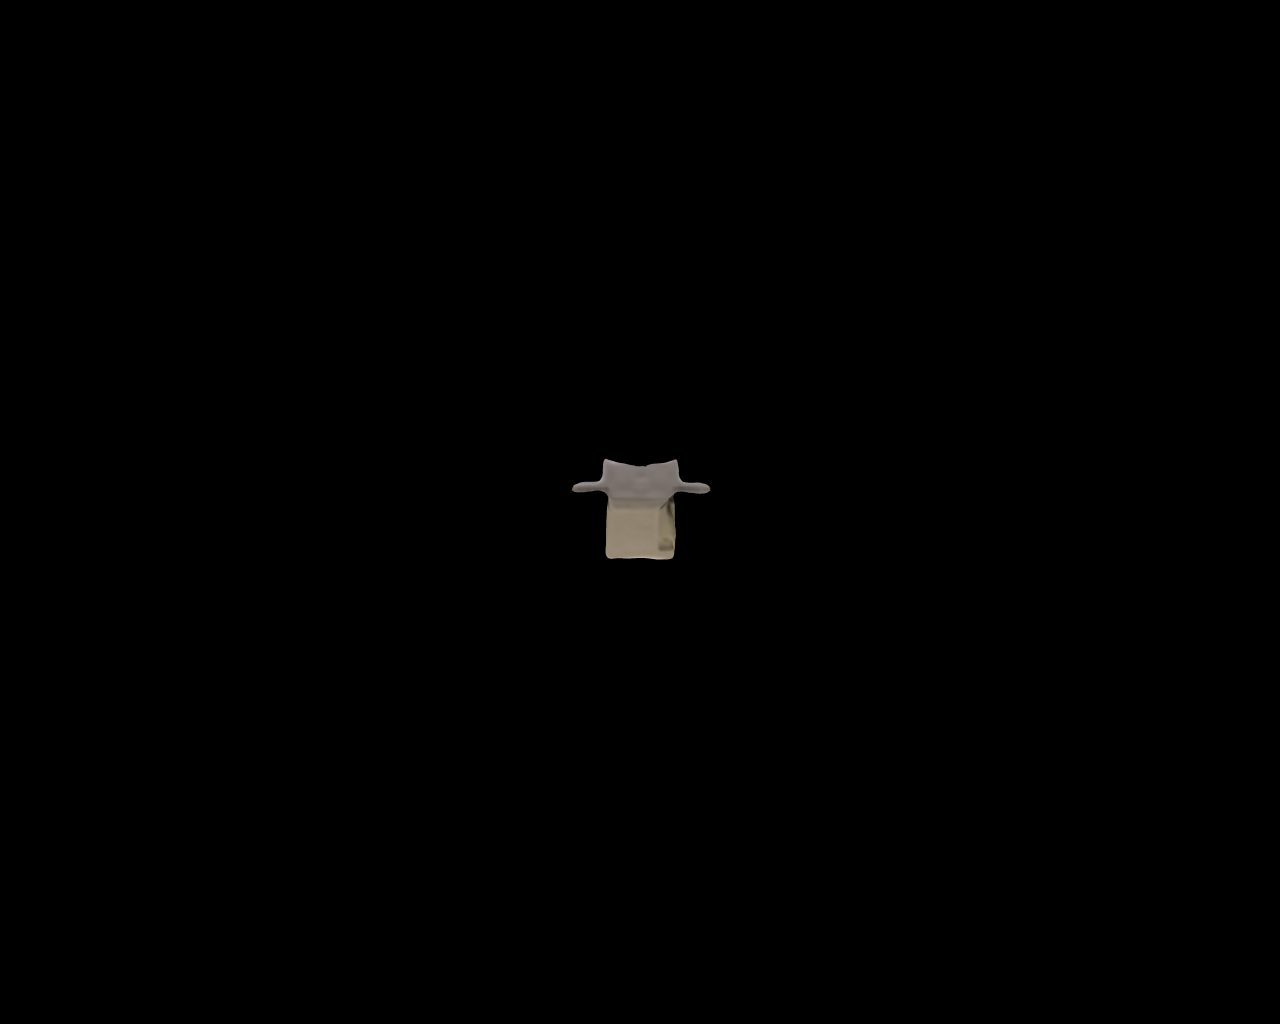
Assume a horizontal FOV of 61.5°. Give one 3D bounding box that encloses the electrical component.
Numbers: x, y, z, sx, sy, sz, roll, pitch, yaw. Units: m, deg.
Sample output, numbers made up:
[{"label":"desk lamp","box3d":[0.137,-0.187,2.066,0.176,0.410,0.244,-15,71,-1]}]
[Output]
[{"label":"electrical component","box3d":[0.001,-0.003,0.650,0.081,0.063,0.042,0,4,2]}]
